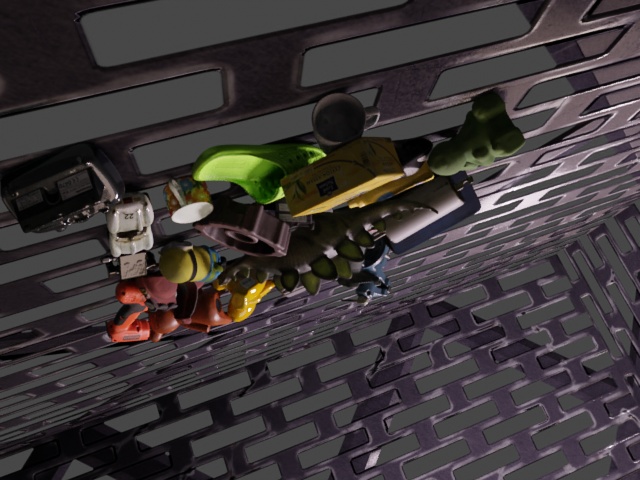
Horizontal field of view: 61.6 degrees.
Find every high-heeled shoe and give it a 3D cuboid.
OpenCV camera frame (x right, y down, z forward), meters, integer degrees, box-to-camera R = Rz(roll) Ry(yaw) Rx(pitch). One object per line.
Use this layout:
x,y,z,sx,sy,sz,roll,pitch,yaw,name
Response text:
0.119,-0.158,0.994,0.145,0.086,0.248,-36,161,21,high-heeled shoe

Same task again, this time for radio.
0.240,-0.076,1.231,0.230,0.131,0.073,-29,-158,-3,radio

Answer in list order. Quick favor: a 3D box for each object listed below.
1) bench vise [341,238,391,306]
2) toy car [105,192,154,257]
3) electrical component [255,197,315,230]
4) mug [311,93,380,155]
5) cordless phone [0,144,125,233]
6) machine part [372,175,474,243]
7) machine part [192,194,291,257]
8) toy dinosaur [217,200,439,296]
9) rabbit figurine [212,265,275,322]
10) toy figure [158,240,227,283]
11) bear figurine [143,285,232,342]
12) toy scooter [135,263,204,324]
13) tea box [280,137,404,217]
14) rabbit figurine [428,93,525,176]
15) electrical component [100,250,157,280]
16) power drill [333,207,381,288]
0.109,0.053,1.450,0.129,0.223,0.240,15,162,47,bench vise
-0.322,-0.021,0.908,0.073,0.056,0.201,-14,160,-23,toy car
-0.066,-0.063,1.020,0.119,0.048,0.074,6,118,1,electrical component
0.037,-0.178,0.849,0.109,0.081,0.107,-25,172,-7,mug
-0.345,-0.058,0.775,0.147,0.088,0.184,-23,174,-2,cordless phone
0.209,-0.066,1.120,0.243,0.079,0.079,-33,159,21,machine part
-0.141,-0.021,0.987,0.179,0.056,0.179,14,163,5,machine part
-0.002,-0.003,1.096,0.471,0.198,0.105,-28,166,8,toy dinosaur
-0.198,0.131,1.378,0.162,0.122,0.173,-42,154,-46,rabbit figurine
-0.263,0.052,1.132,0.082,0.089,0.180,-33,158,12,toy figure
-0.345,0.189,1.392,0.196,0.120,0.132,-15,179,10,bear figurine
-0.322,0.118,1.172,0.075,0.135,0.183,-5,174,31,toy scooter
0.033,-0.098,0.848,0.170,0.068,0.098,-24,174,37,tea box
0.285,-0.188,1.049,0.170,0.121,0.159,-28,178,7,rabbit figurine
-0.377,0.044,1.060,0.102,0.045,0.078,-16,133,-24,electrical component
0.115,0.008,1.300,0.232,0.086,0.207,-6,114,-22,power drill
